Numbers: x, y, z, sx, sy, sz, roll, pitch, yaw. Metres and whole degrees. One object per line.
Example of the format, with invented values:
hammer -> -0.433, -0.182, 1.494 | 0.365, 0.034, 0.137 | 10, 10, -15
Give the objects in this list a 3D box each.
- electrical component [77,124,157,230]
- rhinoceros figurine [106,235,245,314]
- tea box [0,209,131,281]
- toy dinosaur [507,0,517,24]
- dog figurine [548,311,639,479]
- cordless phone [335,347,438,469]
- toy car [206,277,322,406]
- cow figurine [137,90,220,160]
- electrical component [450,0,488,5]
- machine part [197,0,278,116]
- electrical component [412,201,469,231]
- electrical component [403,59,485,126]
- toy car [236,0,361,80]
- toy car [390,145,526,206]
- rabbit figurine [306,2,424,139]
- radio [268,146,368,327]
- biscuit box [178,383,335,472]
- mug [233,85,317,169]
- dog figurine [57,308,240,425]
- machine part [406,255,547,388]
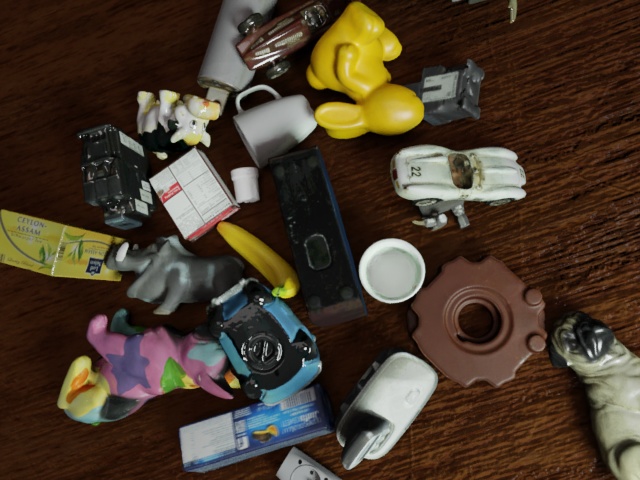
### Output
electrical component -> -0.287, -0.085, 0.771 | 0.058, 0.115, 0.134 | -13, 79, 8
rhinoceros figurine -> -0.203, 0.049, 0.751 | 0.190, 0.073, 0.112 | 7, 88, 2
tea box -> -0.348, 0.011, 0.738 | 0.098, 0.169, 0.068 | 13, 85, 8
toy dinosaur -> 0.102, -0.450, 0.748 | 0.472, 0.105, 0.198 | 39, 110, 29
dog figurine -> 0.350, 0.200, 0.663 | 0.191, 0.121, 0.172 | 32, 84, 25
cordless phone -> 0.074, 0.200, 0.647 | 0.089, 0.184, 0.146 | 37, 89, 15
toy car -> -0.075, 0.128, 0.712 | 0.109, 0.103, 0.161 | -37, 90, -1
cow figurine -> -0.205, -0.160, 0.760 | 0.168, 0.068, 0.098 | 16, 98, 48
electrical component -> 0.232, -0.364, 0.763 | 0.094, 0.063, 0.021 | -12, 81, 7
machine part -> -0.120, -0.298, 0.796 | 0.079, 0.079, 0.243 | 16, 84, 10
electrical component -> 0.156, -0.060, 0.741 | 0.078, 0.045, 0.102 | -14, 81, 7
electrical component -> 0.164, -0.201, 0.754 | 0.119, 0.047, 0.074 | -3, 77, 44
toy car -> -0.024, -0.305, 0.764 | 0.202, 0.053, 0.089 | -33, 103, -18
toy car -> 0.187, -0.085, 0.706 | 0.202, 0.056, 0.073 | -2, 75, -19
rabbit figurine -> 0.062, -0.208, 0.735 | 0.162, 0.122, 0.173 | -40, 77, 8
radio -> -0.001, -0.002, 0.711 | 0.073, 0.131, 0.229 | -17, 80, 4
biscuit box -> -0.082, 0.251, 0.716 | 0.203, 0.062, 0.059 | -18, 62, 5
mug -> -0.065, -0.172, 0.773 | 0.107, 0.081, 0.109 | -27, 84, -7
dog figurine -> -0.216, 0.186, 0.730 | 0.219, 0.108, 0.191 | 20, 85, 7
machine part -> 0.204, 0.106, 0.707 | 0.179, 0.056, 0.179 | -1, 82, 9
